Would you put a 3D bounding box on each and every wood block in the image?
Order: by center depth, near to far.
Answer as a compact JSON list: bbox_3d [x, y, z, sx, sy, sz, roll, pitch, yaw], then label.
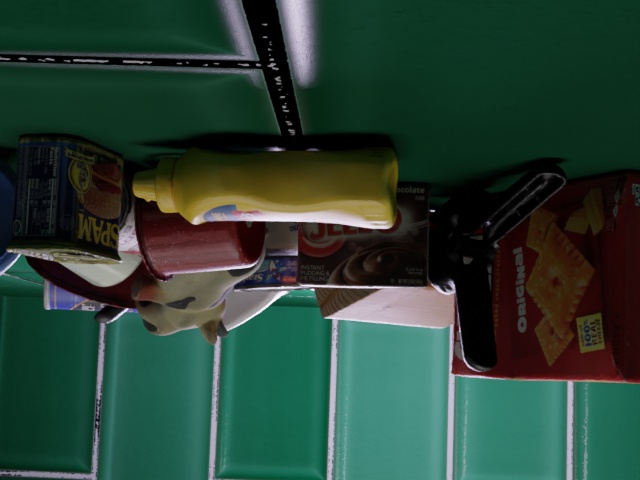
[{"bbox_3d":[0.087,0.028,1.063,0.091,0.090,0.205,-30,156,32],"label":"wood block"}]

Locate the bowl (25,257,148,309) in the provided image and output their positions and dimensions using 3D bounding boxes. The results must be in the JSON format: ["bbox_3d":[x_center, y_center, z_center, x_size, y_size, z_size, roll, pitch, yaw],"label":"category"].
[{"bbox_3d":[-0.232,0.014,1.151,0.162,0.055,0.162,21,-165,-6],"label":"bowl"}]

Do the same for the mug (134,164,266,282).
[{"bbox_3d":[-0.097,-0.023,0.860,0.082,0.093,0.117,-5,139,16],"label":"mug"}]

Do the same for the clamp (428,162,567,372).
[{"bbox_3d":[0.124,0.016,0.878,0.036,0.164,0.210,20,179,-15],"label":"clamp"}]

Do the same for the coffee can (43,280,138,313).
[{"bbox_3d":[-0.265,0.037,1.315,0.140,0.103,0.103,3,173,-10],"label":"coffee can"}]

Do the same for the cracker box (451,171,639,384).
[{"bbox_3d":[0.201,0.038,0.900,0.072,0.164,0.214,8,171,-31],"label":"cracker box"}]

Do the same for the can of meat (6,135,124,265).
[{"bbox_3d":[-0.188,-0.028,0.801,0.057,0.084,0.102,0,173,15],"label":"can of meat"}]

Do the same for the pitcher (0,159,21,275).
[{"bbox_3d":[-0.331,0.001,0.893,0.144,0.149,0.243,26,161,-22],"label":"pitcher"}]

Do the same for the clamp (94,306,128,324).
[{"bbox_3d":[-0.195,0.037,1.254,0.171,0.120,0.039,-2,171,-6],"label":"clamp"}]

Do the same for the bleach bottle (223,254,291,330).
[{"bbox_3d":[-0.066,0.049,1.346,0.103,0.068,0.250,-32,177,15],"label":"bleach bottle"}]

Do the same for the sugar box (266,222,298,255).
[{"bbox_3d":[-0.008,0.001,1.172,0.093,0.048,0.176,0,170,6],"label":"sugar box"}]

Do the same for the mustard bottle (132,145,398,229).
[{"bbox_3d":[-0.041,-0.039,0.772,0.192,0.058,0.096,2,179,8],"label":"mustard bottle"}]

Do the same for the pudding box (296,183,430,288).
[{"bbox_3d":[0.037,-0.004,0.917,0.113,0.090,0.039,1,175,1],"label":"pudding box"}]

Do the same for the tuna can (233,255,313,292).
[{"bbox_3d":[-0.048,0.036,1.116,0.086,0.034,0.086,-2,175,0],"label":"tuna can"}]

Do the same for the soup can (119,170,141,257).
[{"bbox_3d":[-0.166,-0.023,0.903,0.069,0.068,0.102,0,173,19],"label":"soup can"}]
